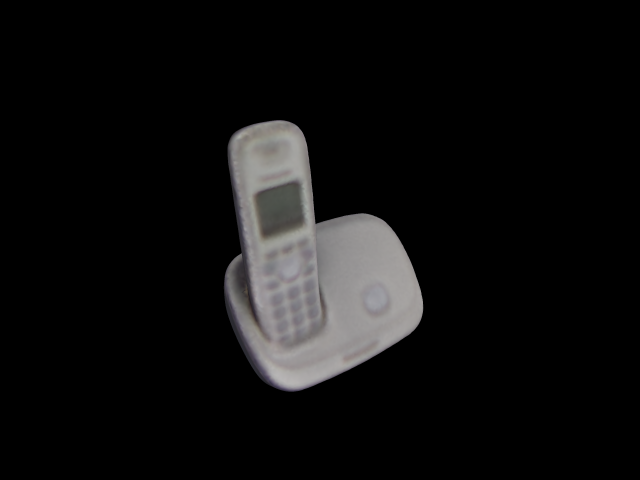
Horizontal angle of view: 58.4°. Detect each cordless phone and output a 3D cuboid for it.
[{"bbox_3d":[0.004,0.001,0.400,0.148,0.185,0.093,-22,39,-30],"label":"cordless phone"}]
